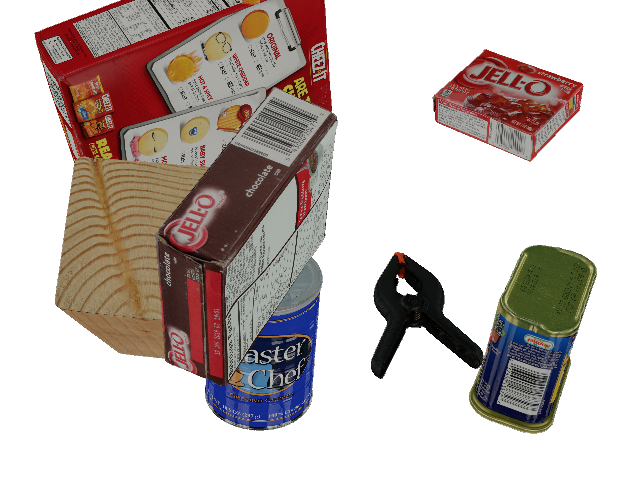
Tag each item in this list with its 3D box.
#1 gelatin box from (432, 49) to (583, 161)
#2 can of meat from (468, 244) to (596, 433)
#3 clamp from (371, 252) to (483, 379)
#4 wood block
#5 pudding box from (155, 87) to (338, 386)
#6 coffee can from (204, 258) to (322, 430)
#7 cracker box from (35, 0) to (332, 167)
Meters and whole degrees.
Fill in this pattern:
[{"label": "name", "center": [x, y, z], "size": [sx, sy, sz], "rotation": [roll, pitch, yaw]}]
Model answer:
[{"label": "gelatin box", "center": [0.142, -0.105, 0.812], "size": [0.089, 0.030, 0.073], "rotation": [28, 54, 30]}, {"label": "can of meat", "center": [0.142, 0.062, 0.709], "size": [0.057, 0.084, 0.102], "rotation": [18, 35, 14]}, {"label": "clamp", "center": [0.113, 0.083, 1.177], "size": [0.120, 0.171, 0.039], "rotation": [5, -43, -5]}, {"label": "wood block", "center": [-0.102, 0.022, 0.695], "size": [0.090, 0.091, 0.206], "rotation": [5, -13, 0]}, {"label": "pudding box", "center": [-0.033, -0.002, 0.500], "size": [0.039, 0.090, 0.113], "rotation": [24, 50, 15]}, {"label": "coffee can", "center": [-0.054, 0.086, 0.968], "size": [0.103, 0.140, 0.103], "rotation": [3, 35, -2]}, {"label": "cracker box", "center": [-0.101, -0.123, 0.847], "size": [0.213, 0.072, 0.164], "rotation": [-25, -37, -16]}]
